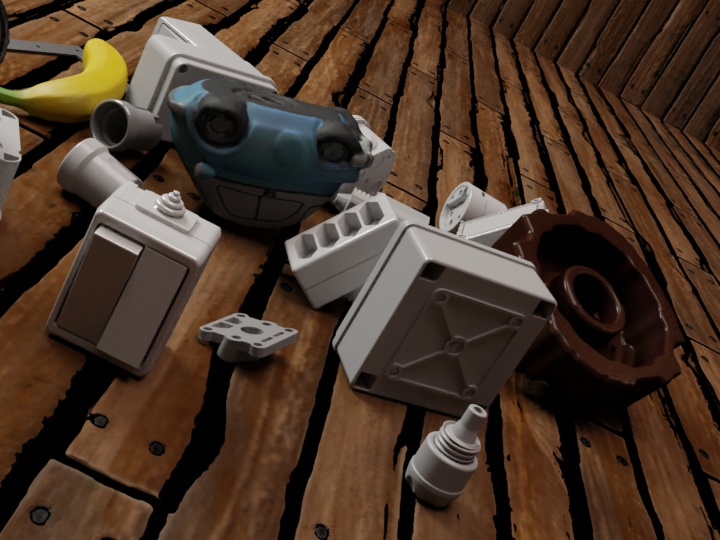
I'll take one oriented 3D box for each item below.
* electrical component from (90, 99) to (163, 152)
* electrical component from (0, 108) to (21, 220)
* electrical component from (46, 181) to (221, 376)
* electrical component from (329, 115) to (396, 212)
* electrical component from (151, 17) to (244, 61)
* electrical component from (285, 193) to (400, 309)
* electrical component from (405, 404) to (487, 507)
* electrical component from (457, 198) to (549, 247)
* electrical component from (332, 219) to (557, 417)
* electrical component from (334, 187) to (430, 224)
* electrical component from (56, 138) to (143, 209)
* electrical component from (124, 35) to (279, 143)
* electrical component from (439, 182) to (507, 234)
[{"bbox_3d":[-0.183,-0.112,0.848,0.040,0.040,0.046,37,16,19],"label":"electrical component"},{"bbox_3d":[-0.261,-0.069,0.623,0.113,0.057,0.078,18,24,-28],"label":"electrical component"},{"bbox_3d":[-0.121,0.001,0.585,0.062,0.096,0.061,28,22,-5],"label":"electrical component"},{"bbox_3d":[-0.011,-0.096,0.975,0.051,0.080,0.080,44,25,21],"label":"electrical component"},{"bbox_3d":[-0.169,-0.198,1.032,0.096,0.061,0.061,42,24,29],"label":"electrical component"},{"bbox_3d":[0.000,0.000,0.788,0.075,0.083,0.047,62,3,-30],"label":"electrical component"},{"bbox_3d":[0.053,0.104,0.618,0.035,0.061,0.035,25,21,-10],"label":"electrical component"},{"bbox_3d":[0.140,-0.021,0.969,0.061,0.096,0.061,-61,133,-69],"label":"electrical component"},{"bbox_3d":[0.055,0.035,0.715,0.109,0.108,0.056,18,26,-26],"label":"electrical component"},{"bbox_3d":[0.015,-0.045,0.939,0.081,0.043,0.043,26,21,-6],"label":"electrical component"},{"bbox_3d":[-0.178,-0.061,0.738,0.046,0.040,0.040,38,22,7],"label":"electrical component"},{"bbox_3d":[-0.137,-0.148,0.934,0.113,0.078,0.057,9,25,-42],"label":"electrical component"},{"bbox_3d":[0.114,-0.053,1.071,0.047,0.055,0.055,25,21,-20],"label":"electrical component"}]
